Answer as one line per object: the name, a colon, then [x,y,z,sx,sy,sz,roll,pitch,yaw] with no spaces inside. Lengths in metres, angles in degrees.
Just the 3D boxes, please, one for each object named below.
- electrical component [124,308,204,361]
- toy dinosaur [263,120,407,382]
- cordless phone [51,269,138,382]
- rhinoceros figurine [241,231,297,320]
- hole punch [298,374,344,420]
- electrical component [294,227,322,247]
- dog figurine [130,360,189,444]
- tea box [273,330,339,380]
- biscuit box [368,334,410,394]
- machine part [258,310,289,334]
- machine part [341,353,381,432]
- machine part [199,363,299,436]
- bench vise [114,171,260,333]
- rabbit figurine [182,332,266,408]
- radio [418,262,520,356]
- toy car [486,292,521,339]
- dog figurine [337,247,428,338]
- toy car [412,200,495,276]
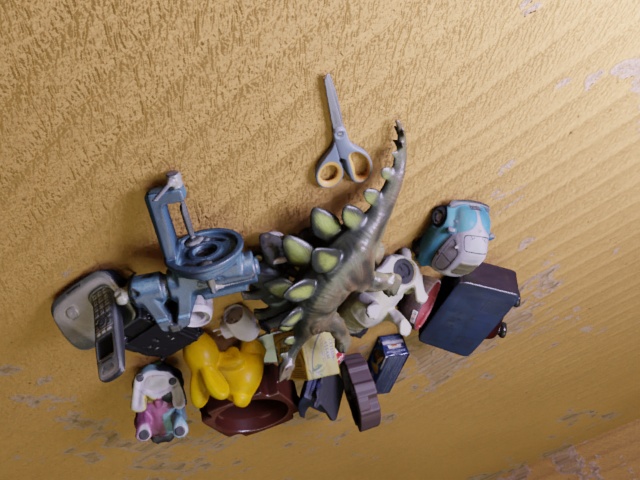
electrical component: [-0.299,0.161,0.982,0.115,0.058,0.134,-35,138,19]
toy dinosaur: [0.035,0.039,0.857,0.198,0.105,0.471,18,108,-41]
cordless phone: [-0.355,0.153,0.854,0.147,0.184,0.088,-32,143,18]
rhinoceros figurine: [-0.085,0.063,0.927,0.112,0.073,0.190,-11,141,-4]
hole punch: [-0.009,0.347,1.254,0.092,0.142,0.115,-3,131,26]
electrical component: [-0.002,-0.003,0.917,0.094,0.021,0.063,-20,140,7]
dog figurine: [-0.347,0.352,1.167,0.108,0.191,0.219,-6,174,-17]
tea box: [-0.031,0.220,1.055,0.068,0.098,0.169,-8,172,-24]
biscuit box: [0.156,0.306,1.308,0.063,0.059,0.202,-5,139,-16]
machine part: [-0.054,0.148,1.067,0.139,0.039,0.084,-19,146,2]
machine part: [0.096,0.356,1.265,0.056,0.179,0.179,-13,141,-8]
machine part: [-0.164,0.375,1.262,0.201,0.087,0.200,-22,140,9]
bench vise: [-0.211,0.015,0.800,0.224,0.129,0.240,-7,120,3]
rabbit figurine: [-0.209,0.254,1.073,0.122,0.162,0.173,-26,123,31]
radio: [0.303,0.144,1.129,0.131,0.073,0.229,17,133,-5]
toy car: [0.394,0.163,1.226,0.089,0.053,0.201,4,140,8]
dog figurine: [0.100,0.103,1.042,0.121,0.172,0.191,41,157,-17]
toy car: [0.240,0.011,0.953,0.109,0.103,0.161,9,133,-26]
